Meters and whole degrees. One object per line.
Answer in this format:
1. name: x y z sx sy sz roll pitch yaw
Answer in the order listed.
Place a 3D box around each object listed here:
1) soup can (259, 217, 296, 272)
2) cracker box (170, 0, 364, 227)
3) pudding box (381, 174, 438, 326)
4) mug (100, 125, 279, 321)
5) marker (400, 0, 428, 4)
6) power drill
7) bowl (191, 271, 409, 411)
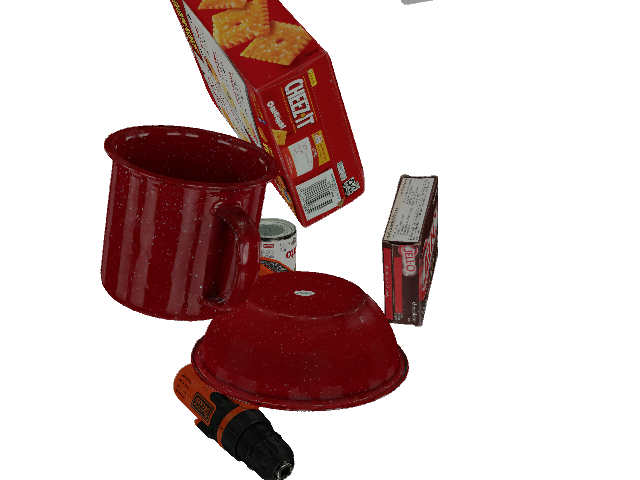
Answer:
1. soup can: -0.063 0.031 1.263 0.068 0.102 0.068 2 22 -1
2. cracker box: -0.050 -0.140 0.909 0.072 0.164 0.214 -29 49 -8
3. pudding box: 0.081 0.007 0.951 0.039 0.090 0.113 4 36 10
4. mug: -0.067 -0.004 0.568 0.093 0.081 0.117 -7 28 -38
5. marker: 0.093 -0.121 0.466 0.121 0.020 0.020 -10 1 -7
6. power drill: -0.062 0.121 1.059 0.057 0.188 0.185 13 14 -46
7. bowl: -0.014 0.063 0.780 0.162 0.055 0.162 3 19 -1
